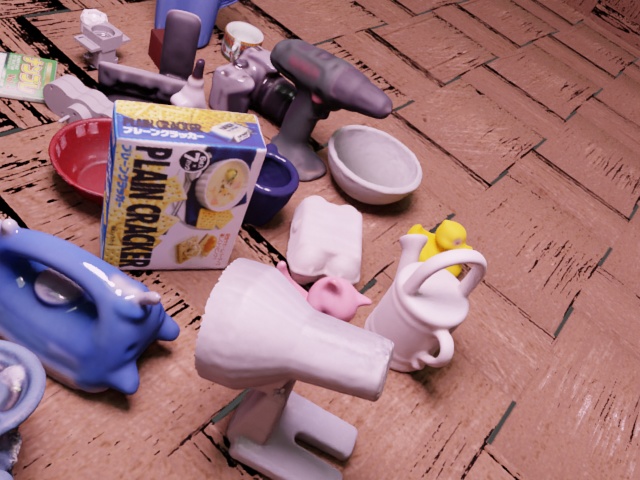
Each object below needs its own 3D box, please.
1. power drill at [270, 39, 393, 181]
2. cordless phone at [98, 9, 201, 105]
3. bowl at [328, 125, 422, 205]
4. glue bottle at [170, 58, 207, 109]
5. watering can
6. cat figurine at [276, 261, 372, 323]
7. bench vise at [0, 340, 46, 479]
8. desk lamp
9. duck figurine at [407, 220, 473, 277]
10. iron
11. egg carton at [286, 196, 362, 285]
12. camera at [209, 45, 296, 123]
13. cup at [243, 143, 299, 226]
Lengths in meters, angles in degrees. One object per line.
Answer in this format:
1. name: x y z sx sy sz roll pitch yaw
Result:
1. power drill: -0.003 -0.200 0.907 0.076 0.208 0.229 -27 64 -41
2. cordless phone: -0.257 -0.277 0.872 0.148 0.185 0.094 7 46 -20
3. bowl: 0.082 -0.114 0.964 0.168 0.074 0.167 14 45 -14
4. glue bottle: -0.189 -0.186 0.828 0.037 0.173 0.078 44 46 18
5. watering can: 0.133 0.070 0.726 0.101 0.194 0.172 -15 57 -35
6. cat figurine: -0.007 0.072 0.711 0.127 0.117 0.067 32 43 6
7. bench vise: -0.263 0.138 0.448 0.122 0.219 0.207 -27 64 -41
8. desk lamp: -0.028 0.137 0.569 0.203 0.213 0.118 28 43 1
9. duck figurine: 0.190 0.004 0.897 0.104 0.086 0.078 39 44 12
10. iron: -0.273 0.045 0.589 0.258 0.141 0.119 28 43 1
11. egg carton: 0.008 0.003 0.820 0.107 0.069 0.150 16 44 -12
12. camera: -0.097 -0.263 1.000 0.136 0.100 0.143 37 44 10
13. cup: -0.085 -0.077 0.832 0.092 0.095 0.117 14 45 -14
